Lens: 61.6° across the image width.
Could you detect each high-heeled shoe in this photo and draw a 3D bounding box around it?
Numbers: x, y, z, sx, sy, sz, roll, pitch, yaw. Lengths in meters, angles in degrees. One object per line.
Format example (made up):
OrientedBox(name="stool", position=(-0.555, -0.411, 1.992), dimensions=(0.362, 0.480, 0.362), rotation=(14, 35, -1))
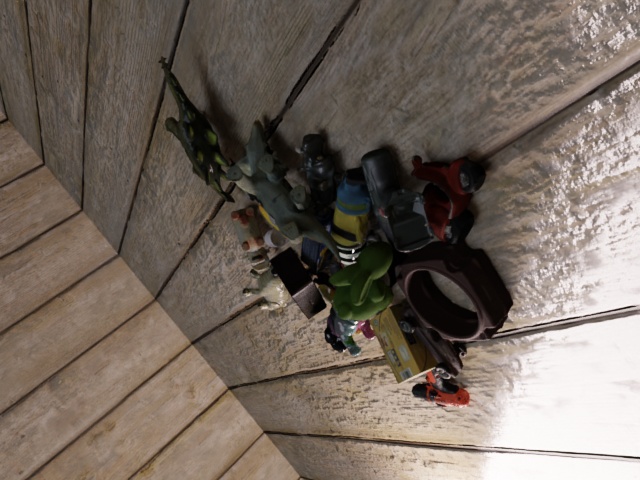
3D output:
OrientedBox(name="high-heeled shoe", position=(0.167, 0.103, 1.268), dimensions=(0.145, 0.086, 0.248), rotation=(-7, 142, 22))

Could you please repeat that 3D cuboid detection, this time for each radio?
OrientedBox(name="radio", position=(-0.057, 0.120, 1.466), dimensions=(0.131, 0.073, 0.229), rotation=(55, 174, 26))

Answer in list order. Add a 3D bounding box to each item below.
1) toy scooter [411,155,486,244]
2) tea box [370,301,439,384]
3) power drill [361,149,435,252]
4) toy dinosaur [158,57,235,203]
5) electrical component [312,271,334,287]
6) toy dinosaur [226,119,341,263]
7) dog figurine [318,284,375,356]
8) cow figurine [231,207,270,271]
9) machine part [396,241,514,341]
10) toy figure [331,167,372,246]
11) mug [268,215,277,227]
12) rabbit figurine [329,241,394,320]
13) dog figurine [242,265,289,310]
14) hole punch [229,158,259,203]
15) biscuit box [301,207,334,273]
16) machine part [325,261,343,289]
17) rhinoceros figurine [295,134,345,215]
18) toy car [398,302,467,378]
OrientedBox(name="toy scooter", position=(0.215, -0.083, 0.957), dimensions=(0.135, 0.075, 0.183), rotation=(33, 143, 28))
OrientedBox(name="tea box", position=(0.199, 0.244, 1.284), dimensions=(0.098, 0.068, 0.169), rotation=(-45, 61, 49))
OrientedBox(name="power drill", position=(0.149, -0.051, 1.015), dimensions=(0.207, 0.086, 0.231), rotation=(-95, -13, -68))
OrientedBox(name="toy dinosaur", position=(-0.317, -0.266, 1.391), dimensions=(0.199, 0.105, 0.470), rotation=(43, 162, 48))
OrientedBox(name="electrical component", position=(0.016, 0.119, 1.508), dimensions=(0.094, 0.021, 0.063), rotation=(29, 144, 34))
OrientedBox(name="toy dinosaur", position=(-0.079, -0.087, 1.219), dimensions=(0.405, 0.131, 0.192), rotation=(53, -172, 12))
OrientedBox(name="dog figurine", position=(0.056, 0.190, 1.456), dimensions=(0.192, 0.108, 0.219), rotation=(1, 121, 57))
OrientedBox(name="cow figurine", position=(-0.204, 0.001, 1.587), dimensions=(0.127, 0.085, 0.194), rotation=(-166, 56, -82))
OrientedBox(name="machine part", position=(0.266, 0.105, 1.088), dimensions=(0.201, 0.087, 0.201), rotation=(57, 151, -12))
OrientedBox(name="toy figure", position=(0.069, -0.069, 1.152), dimensions=(0.089, 0.082, 0.179), rotation=(18, 133, 24))
OrientedBox(name="mug", position=(-0.069, -0.086, 1.347), dimensions=(0.107, 0.081, 0.109), rotation=(-1, 104, 43))
OrientedBox(name="rabbit figurine", position=(0.087, 0.076, 1.128), dimensions=(0.121, 0.159, 0.170), rotation=(37, 124, 26))
OrientedBox(name="dog figurine", position=(-0.120, 0.141, 1.659), dimensions=(0.172, 0.121, 0.191), rotation=(29, 145, -35))
OrientedBox(name="hole punch", position=(-0.168, -0.170, 1.387), dimensions=(0.142, 0.092, 0.116), rotation=(55, 178, -12))
OrientedBox(name="biscuit box", position=(-0.003, -0.004, 1.356), dimensions=(0.063, 0.059, 0.202), rotation=(39, 149, 21))
OrientedBox(name="machine part", position=(0.058, 0.117, 1.340), dimensions=(0.084, 0.039, 0.139), rotation=(-41, 65, 32))
OrientedBox(name="rhinoceros figurine", position=(0.003, -0.146, 1.182), dimensions=(0.112, 0.073, 0.190), rotation=(43, 157, 40))
OrientedBox(name="toy car", position=(0.262, 0.223, 1.221), dimensions=(0.202, 0.089, 0.053), rotation=(52, 146, -3))
